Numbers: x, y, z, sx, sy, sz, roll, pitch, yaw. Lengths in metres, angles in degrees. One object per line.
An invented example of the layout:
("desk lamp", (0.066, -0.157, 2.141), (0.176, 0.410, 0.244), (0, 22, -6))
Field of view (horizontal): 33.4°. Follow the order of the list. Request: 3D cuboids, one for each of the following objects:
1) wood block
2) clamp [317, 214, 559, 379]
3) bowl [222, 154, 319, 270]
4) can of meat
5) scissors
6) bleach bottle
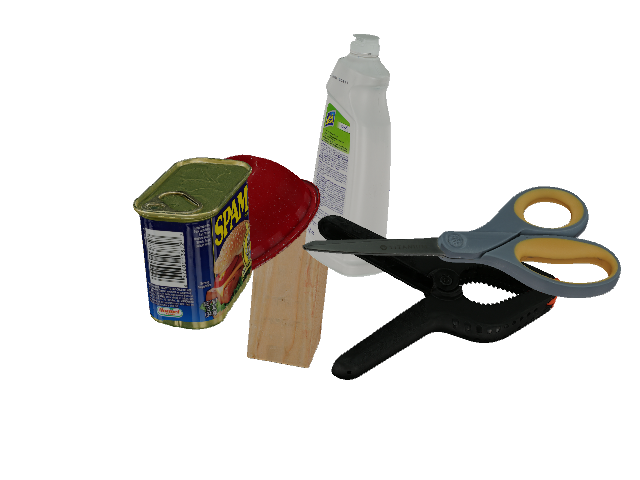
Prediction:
("wood block", (-0.041, 0.055, 1.442), (0.090, 0.206, 0.090), (9, 22, 7))
("clamp", (0.098, 0.052, 0.898), (0.210, 0.164, 0.036), (6, -39, -2))
("bowl", (-0.084, -0.027, 0.933), (0.162, 0.055, 0.162), (-22, 27, 12))
("can of meat", (-0.082, 0.001, 0.721), (0.057, 0.084, 0.102), (5, 25, 13))
("scissors", (0.094, -0.009, 0.691), (0.201, 0.096, 0.016), (12, -42, 0))
("bleach bottle", (0.039, -0.094, 1.156), (0.067, 0.251, 0.103), (-8, 25, -35))
